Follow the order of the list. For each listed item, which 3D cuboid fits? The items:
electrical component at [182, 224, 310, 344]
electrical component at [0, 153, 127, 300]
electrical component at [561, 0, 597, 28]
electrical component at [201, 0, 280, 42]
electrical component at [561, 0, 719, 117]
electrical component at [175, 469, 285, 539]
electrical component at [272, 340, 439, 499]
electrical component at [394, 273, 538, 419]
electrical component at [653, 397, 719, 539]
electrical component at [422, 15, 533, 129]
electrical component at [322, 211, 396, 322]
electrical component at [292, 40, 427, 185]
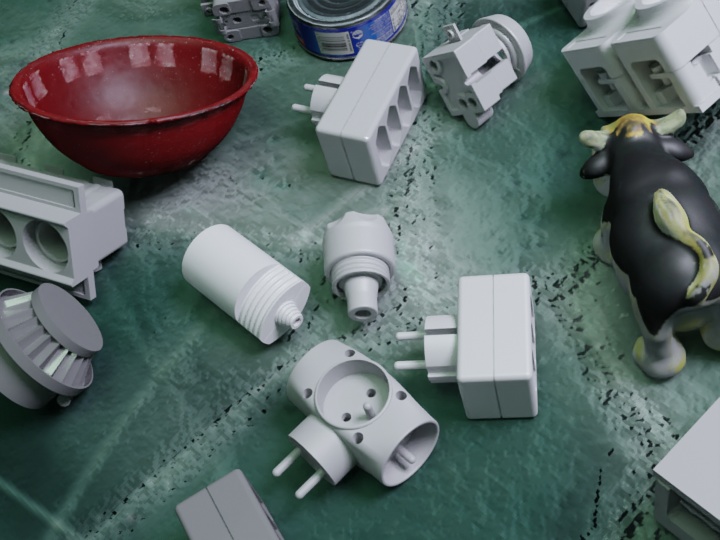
[{"bbox_3d":[-0.065,0.010,0.646,0.081,0.043,0.043,35,70,31],"label":"electrical component"},{"bbox_3d":[-0.217,-0.036,0.698,0.121,0.078,0.063,15,31,22],"label":"electrical component"},{"bbox_3d":[0.178,-0.189,0.723,0.066,0.047,0.076,-25,66,-4],"label":"electrical component"},{"bbox_3d":[-0.084,-0.206,0.803,0.081,0.042,0.063,-8,58,9],"label":"electrical component"},{"bbox_3d":[0.224,-0.175,0.655,0.186,0.060,0.105,-41,18,-12],"label":"electrical component"},{"bbox_3d":[-0.075,0.154,0.546,0.077,0.047,0.065,-31,54,-8],"label":"electrical component"},{"bbox_3d":[-0.012,0.088,0.578,0.079,0.044,0.077,-43,57,-16],"label":"electrical component"},{"bbox_3d":[0.057,0.043,0.591,0.077,0.047,0.065,-3,55,11],"label":"electrical component"},{"bbox_3d":[0.221,0.119,0.489,0.089,0.061,0.150,-42,57,-16],"label":"electrical component"},{"bbox_3d":[0.080,-0.136,0.706,0.055,0.066,0.048,-39,21,-23],"label":"electrical component"},{"bbox_3d":[0.000,0.000,0.637,0.043,0.043,0.062,-9,56,8],"label":"electrical component"},{"bbox_3d":[-0.008,-0.108,0.712,0.076,0.047,0.083,15,61,22],"label":"electrical component"}]
